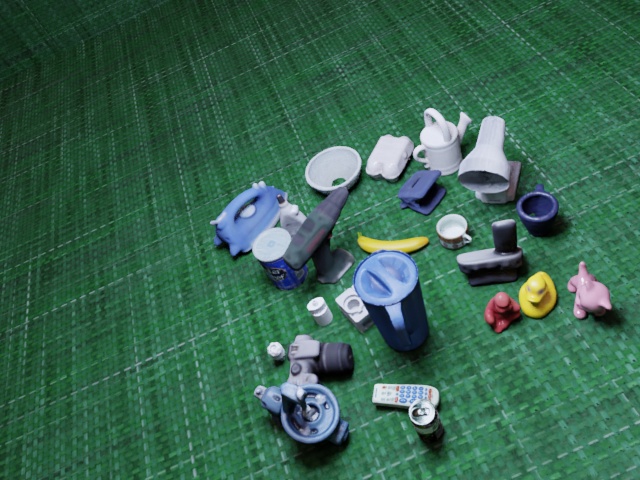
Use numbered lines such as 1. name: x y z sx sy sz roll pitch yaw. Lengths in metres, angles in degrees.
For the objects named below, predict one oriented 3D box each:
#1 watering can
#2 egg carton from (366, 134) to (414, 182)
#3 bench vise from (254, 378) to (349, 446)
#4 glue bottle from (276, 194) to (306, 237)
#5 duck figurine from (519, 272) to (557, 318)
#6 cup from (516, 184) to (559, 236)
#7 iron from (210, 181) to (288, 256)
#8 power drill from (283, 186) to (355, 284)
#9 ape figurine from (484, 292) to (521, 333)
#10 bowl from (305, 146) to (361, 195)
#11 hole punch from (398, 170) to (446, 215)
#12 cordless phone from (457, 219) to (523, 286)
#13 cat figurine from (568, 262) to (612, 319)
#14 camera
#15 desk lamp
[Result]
1. watering can: 0.324 -0.277 1.528 0.100 0.194 0.173 28 68 36
2. egg carton: 0.200 -0.233 1.626 0.107 0.070 0.150 12 59 29
3. bench vise: -0.060 0.346 1.171 0.207 0.220 0.121 -3 53 20
4. glue bottle: -0.080 -0.065 1.533 0.078 0.173 0.037 -11 50 13
5. duck figurine: 0.471 0.106 1.241 0.077 0.086 0.105 12 59 29
6. cup: 0.515 -0.064 1.353 0.091 0.095 0.118 3 55 23
7. iron: -0.200 -0.085 1.617 0.118 0.142 0.259 27 67 35
8. power drill: 0.013 0.005 1.419 0.075 0.209 0.230 29 68 36
9. ape figurine: 0.392 0.146 1.237 0.077 0.092 0.076 -7 52 17
10. bowl: 0.046 -0.187 1.646 0.167 0.075 0.167 -11 51 13
11. hole punch: 0.263 -0.135 1.510 0.100 0.091 0.109 25 66 35
12. cordless phone: 0.377 0.015 1.284 0.147 0.185 0.094 -12 50 12
13. cat figurine: 0.558 0.105 1.187 0.067 0.118 0.128 -10 51 14
14. camera: 0.000 0.278 1.281 0.136 0.101 0.143 -7 51 16
15. desk lamp: 0.419 -0.182 1.403 0.117 0.214 0.203 6 56 26
